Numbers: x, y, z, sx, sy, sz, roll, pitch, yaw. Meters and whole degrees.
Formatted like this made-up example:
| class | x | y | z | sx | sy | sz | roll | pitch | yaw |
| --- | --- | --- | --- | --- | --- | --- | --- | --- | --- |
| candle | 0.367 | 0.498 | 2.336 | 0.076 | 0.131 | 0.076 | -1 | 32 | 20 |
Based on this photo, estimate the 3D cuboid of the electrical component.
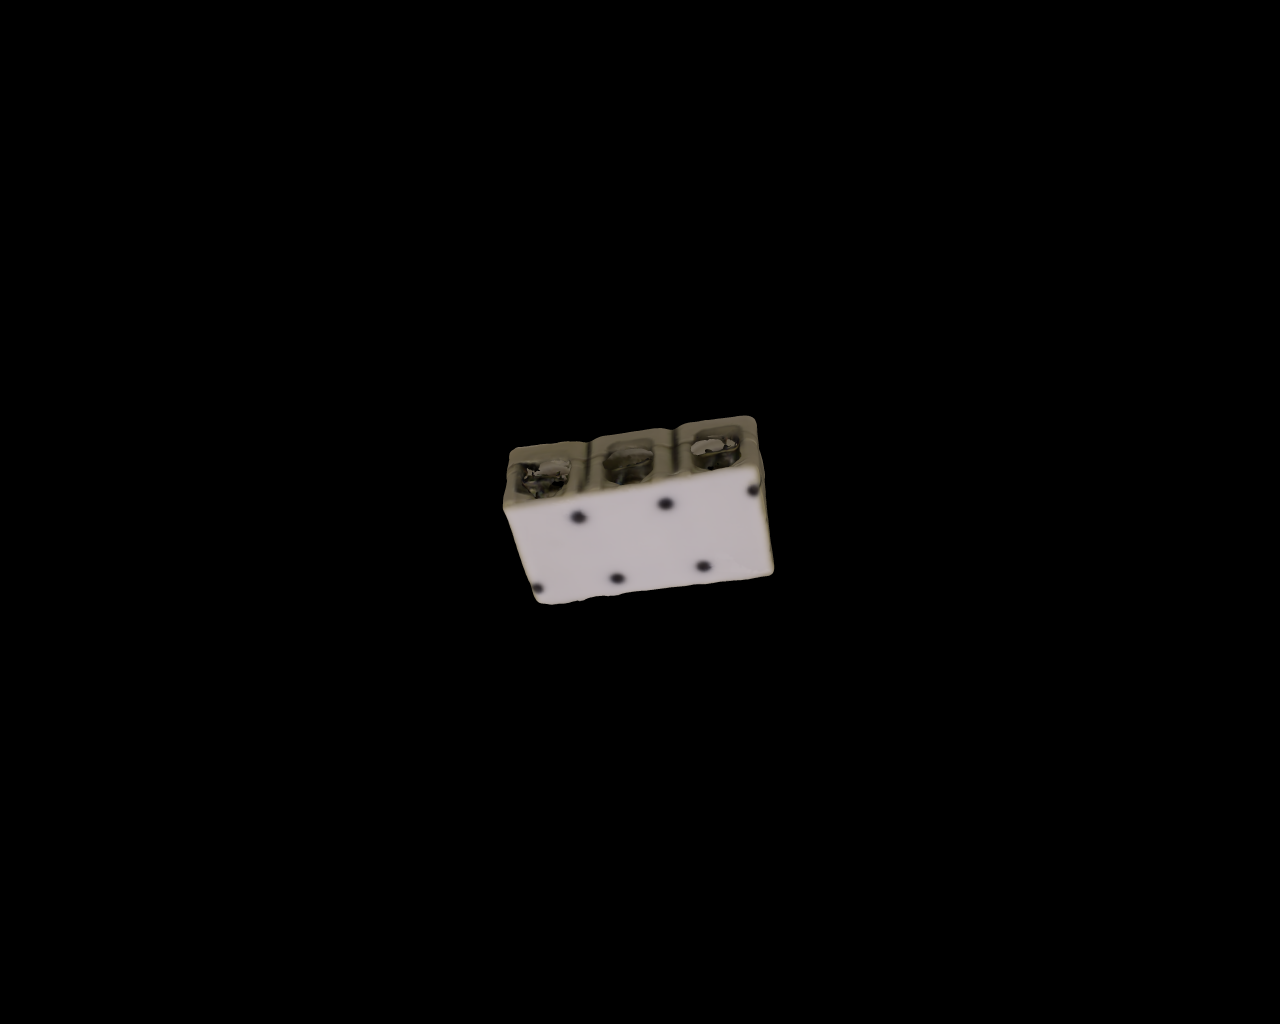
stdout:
| class | x | y | z | sx | sy | sz | roll | pitch | yaw |
| --- | --- | --- | --- | --- | --- | --- | --- | --- | --- |
| electrical component | 0.001 | -0.003 | 0.650 | 0.150 | 0.089 | 0.062 | -7 | 40 | 6 |
